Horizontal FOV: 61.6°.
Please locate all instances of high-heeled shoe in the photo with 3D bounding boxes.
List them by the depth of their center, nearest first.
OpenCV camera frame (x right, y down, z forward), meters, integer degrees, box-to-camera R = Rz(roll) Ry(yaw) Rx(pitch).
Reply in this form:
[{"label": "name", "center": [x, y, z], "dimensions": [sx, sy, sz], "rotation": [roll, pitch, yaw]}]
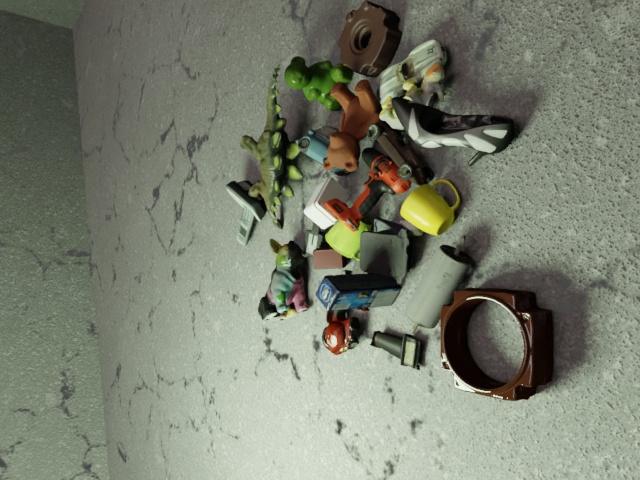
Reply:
[{"label": "high-heeled shoe", "center": [0.263, -0.246, 1.079], "dimensions": [0.249, 0.086, 0.145], "rotation": [37, 145, 6]}]

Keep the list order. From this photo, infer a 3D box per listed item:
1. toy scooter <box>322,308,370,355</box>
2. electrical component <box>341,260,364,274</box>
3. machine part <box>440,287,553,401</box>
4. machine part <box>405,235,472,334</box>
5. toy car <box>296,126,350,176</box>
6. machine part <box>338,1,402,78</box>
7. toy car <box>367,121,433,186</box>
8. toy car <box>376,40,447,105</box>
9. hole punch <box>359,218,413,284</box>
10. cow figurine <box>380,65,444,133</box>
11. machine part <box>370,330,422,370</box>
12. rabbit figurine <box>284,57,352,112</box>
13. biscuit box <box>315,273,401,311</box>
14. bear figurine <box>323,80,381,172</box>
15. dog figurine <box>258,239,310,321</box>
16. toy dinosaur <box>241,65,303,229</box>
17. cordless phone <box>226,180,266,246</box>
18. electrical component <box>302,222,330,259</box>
[{"label": "toy scooter", "center": [0.069, 0.197, 1.339], "dimensions": [0.135, 0.075, 0.183], "rotation": [-5, 80, 48]}, {"label": "electrical component", "center": [0.101, 0.089, 1.326], "dimensions": [0.102, 0.045, 0.078], "rotation": [29, 111, 45]}, {"label": "machine part", "center": [0.331, 0.194, 1.027], "dimensions": [0.201, 0.087, 0.201], "rotation": [-1, 88, 48]}, {"label": "machine part", "center": [0.249, 0.099, 1.133], "dimensions": [0.079, 0.079, 0.243], "rotation": [46, 121, 40]}, {"label": "toy car", "center": [0.023, -0.241, 1.396], "dimensions": [0.162, 0.109, 0.103], "rotation": [35, 96, 34]}, {"label": "machine part", "center": [0.119, -0.495, 1.331], "dimensions": [0.179, 0.056, 0.179], "rotation": [-1, 89, 49]}, {"label": "toy car", "center": [0.184, -0.198, 1.213], "dimensions": [0.053, 0.089, 0.202], "rotation": [-51, 53, 28]}, {"label": "toy car", "center": [0.202, -0.379, 1.227], "dimensions": [0.202, 0.056, 0.073], "rotation": [-25, 70, 45]}, {"label": "hole punch", "center": [0.158, 0.018, 1.232], "dimensions": [0.116, 0.092, 0.142], "rotation": [11, 117, 20]}, {"label": "cow figurine", "center": [0.220, -0.305, 1.184], "dimensions": [0.167, 0.098, 0.068], "rotation": [-33, 31, 36]}, {"label": "machine part", "center": [0.177, 0.245, 1.239], "dimensions": [0.139, 0.039, 0.084], "rotation": [9, 104, 47]}, {"label": "rabbit figurine", "center": [-0.025, -0.428, 1.404], "dimensions": [0.159, 0.170, 0.121], "rotation": [43, 118, 41]}, {"label": "biscuit box", "center": [0.089, 0.115, 1.220], "dimensions": [0.063, 0.202, 0.059], "rotation": [48, 124, 40]}, {"label": "bear figurine", "center": [0.063, -0.267, 1.289], "dimensions": [0.120, 0.131, 0.196], "rotation": [14, 66, 46]}, {"label": "dog figurine", "center": [-0.108, 0.108, 1.525], "dimensions": [0.191, 0.108, 0.219], "rotation": [-29, 63, 47]}, {"label": "toy dinosaur", "center": [-0.130, -0.248, 1.520], "dimensions": [0.199, 0.105, 0.470], "rotation": [20, 122, 49]}, {"label": "cordless phone", "center": [-0.247, -0.083, 1.701], "dimensions": [0.147, 0.089, 0.184], "rotation": [39, 126, 25]}, {"label": "electrical component", "center": [-0.003, -0.004, 1.449], "dimensions": [0.075, 0.047, 0.119], "rotation": [15, 99, 48]}]
